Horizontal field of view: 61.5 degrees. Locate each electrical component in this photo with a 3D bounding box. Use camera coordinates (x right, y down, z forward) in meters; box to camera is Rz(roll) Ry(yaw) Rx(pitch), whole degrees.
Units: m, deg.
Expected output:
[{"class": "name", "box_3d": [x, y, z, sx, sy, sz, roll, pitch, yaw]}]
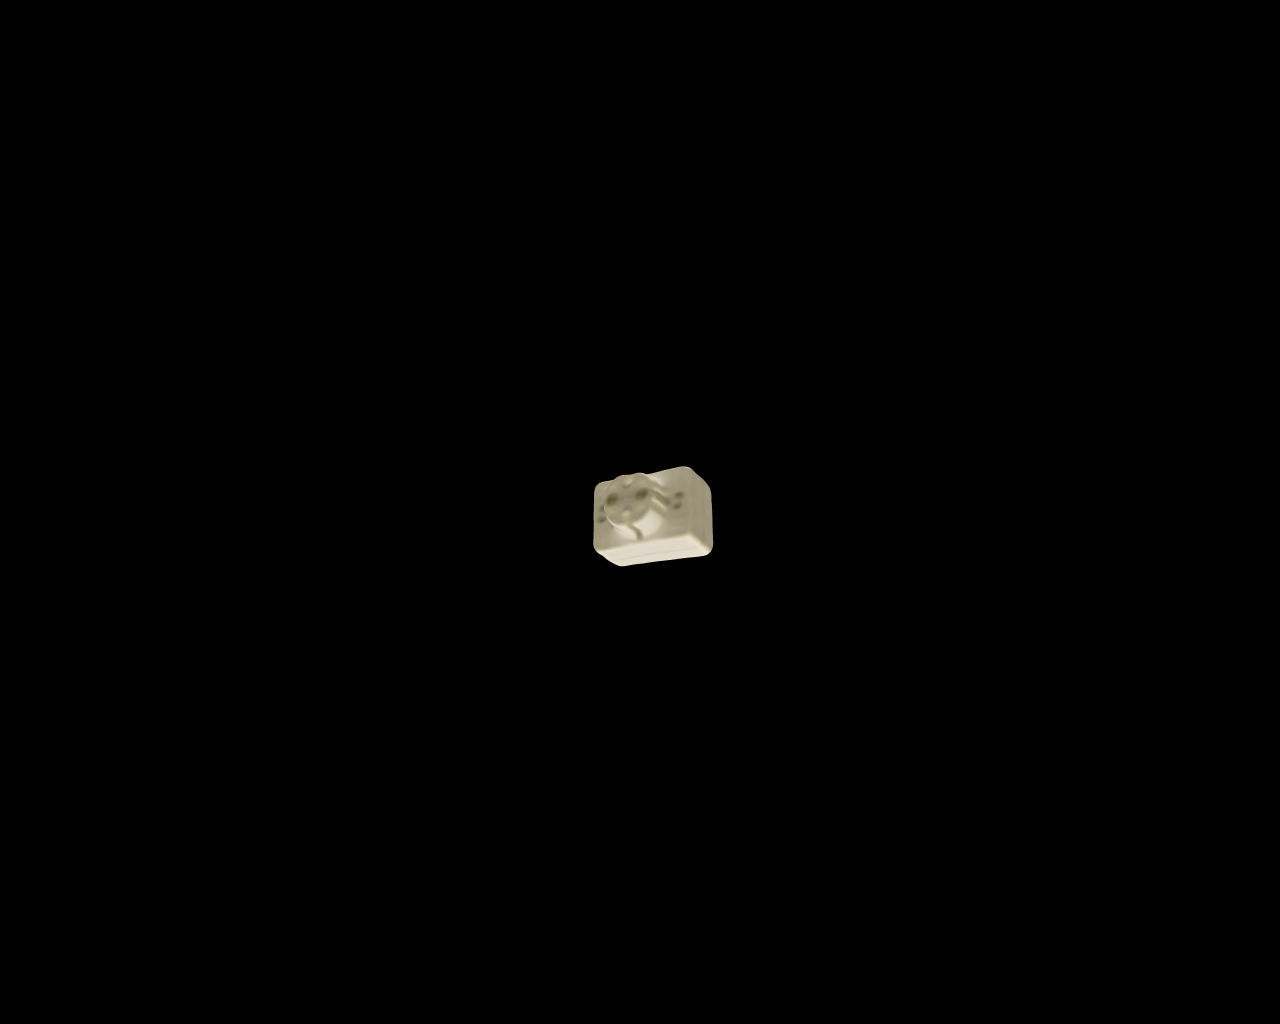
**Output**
[{"class": "electrical component", "box_3d": [0.001, -0.003, 0.650, 0.066, 0.047, 0.076, -9, -23, 23]}]
